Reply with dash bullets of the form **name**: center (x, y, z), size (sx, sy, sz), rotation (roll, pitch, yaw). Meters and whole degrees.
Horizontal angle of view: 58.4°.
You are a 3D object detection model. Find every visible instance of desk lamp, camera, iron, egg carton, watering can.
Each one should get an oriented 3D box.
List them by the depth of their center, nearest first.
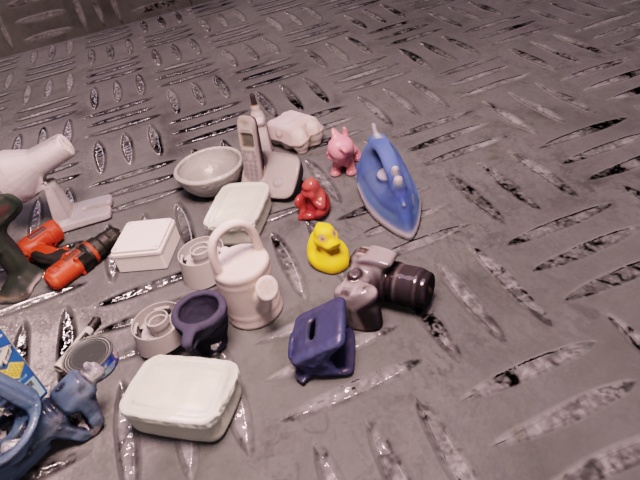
- **camera**: center (0.111, 0.074, 0.946), size (0.136, 0.101, 0.143), rotation (11, 43, 27)
- **watering can**: center (-0.125, 0.052, 0.961), size (0.172, 0.194, 0.101), rotation (15, 45, 31)
- **iron**: center (0.143, -0.128, 1.162), size (0.118, 0.142, 0.258), rotation (-14, 37, -3)
- **desk lamp**: center (-0.613, -0.130, 1.312), size (0.203, 0.214, 0.117), rotation (-18, 38, -7)
- **egg carton**: center (-0.068, -0.279, 1.474), size (0.149, 0.069, 0.107), rotation (25, 51, 38)

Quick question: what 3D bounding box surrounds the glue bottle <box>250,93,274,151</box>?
- **glue bottle**: center (-0.147, -0.279, 1.410), size (0.037, 0.173, 0.078), rotation (-14, 37, -3)

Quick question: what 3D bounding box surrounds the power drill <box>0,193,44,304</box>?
- **power drill**: center (-0.642, 0.021, 1.131), size (0.075, 0.209, 0.229), rotation (-6, 38, 8)

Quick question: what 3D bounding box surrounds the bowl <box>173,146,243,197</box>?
- **bowl**: center (-0.255, -0.150, 1.355), size (0.167, 0.075, 0.167), rotation (-7, 38, 6)

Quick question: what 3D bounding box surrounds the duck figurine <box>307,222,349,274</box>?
- **duck figurine**: center (0.010, 0.004, 1.076), size (0.078, 0.086, 0.104), rotation (-25, 39, -16)

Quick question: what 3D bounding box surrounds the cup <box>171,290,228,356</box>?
- **cup**: center (-0.189, 0.152, 0.933), size (0.091, 0.095, 0.118), rotation (-3, 38, 11)

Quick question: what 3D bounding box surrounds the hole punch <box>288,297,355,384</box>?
- **hole punch**: center (0.000, 0.152, 0.884), size (0.101, 0.091, 0.108), rotation (-6, 38, 7)

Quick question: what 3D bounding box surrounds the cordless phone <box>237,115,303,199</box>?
- **cordless phone**: center (-0.117, -0.185, 1.271), size (0.147, 0.185, 0.094), rotation (8, 42, 24)

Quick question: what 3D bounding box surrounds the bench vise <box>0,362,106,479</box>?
- **bench vise**: center (-0.421, 0.222, 0.803), size (0.121, 0.220, 0.208), rotation (14, 45, 30)

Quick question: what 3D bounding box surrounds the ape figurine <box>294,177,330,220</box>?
- **ape figurine**: center (-0.016, -0.089, 1.197), size (0.076, 0.092, 0.077), rotation (-29, 41, -21)

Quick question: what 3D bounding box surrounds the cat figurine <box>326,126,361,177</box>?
- **cat figurine**: center (0.052, -0.211, 1.314), size (0.067, 0.118, 0.128), rotation (-1, 39, 15)
